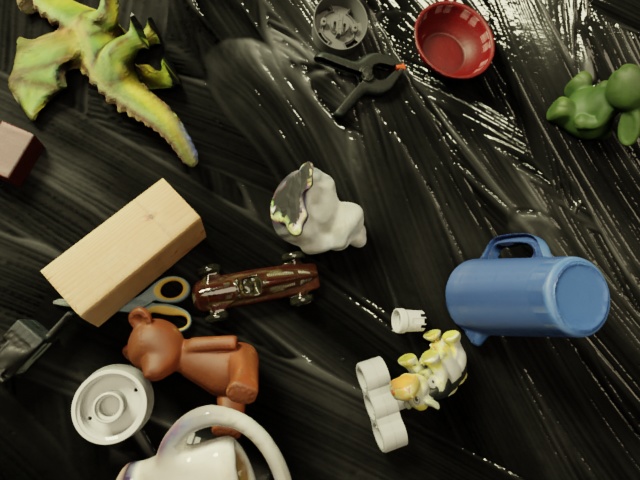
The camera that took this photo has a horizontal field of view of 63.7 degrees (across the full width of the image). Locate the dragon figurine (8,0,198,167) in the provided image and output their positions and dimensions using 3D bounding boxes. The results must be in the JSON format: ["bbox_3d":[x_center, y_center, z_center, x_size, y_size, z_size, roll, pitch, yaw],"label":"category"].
[{"bbox_3d":[-0.369,-0.266,0.825,0.242,0.121,0.413,-22,81,2],"label":"dragon figurine"}]

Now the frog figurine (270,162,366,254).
[{"bbox_3d":[0.003,-0.043,0.846,0.158,0.121,0.140,23,55,-44],"label":"frog figurine"}]

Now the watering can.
[{"bbox_3d":[-0.137,0.381,0.693,0.224,0.105,0.343,-16,105,1],"label":"watering can"}]
